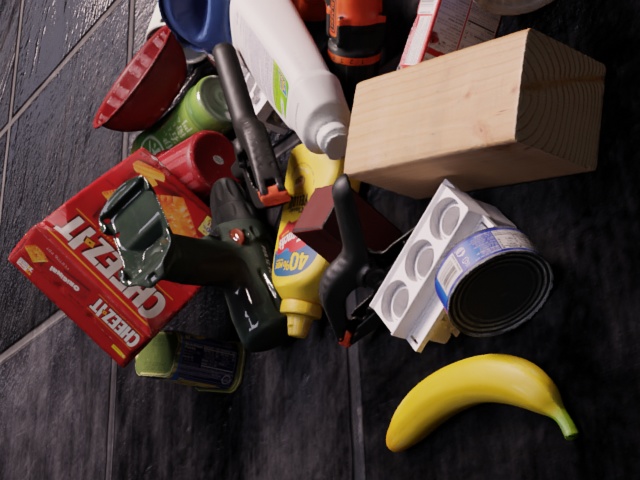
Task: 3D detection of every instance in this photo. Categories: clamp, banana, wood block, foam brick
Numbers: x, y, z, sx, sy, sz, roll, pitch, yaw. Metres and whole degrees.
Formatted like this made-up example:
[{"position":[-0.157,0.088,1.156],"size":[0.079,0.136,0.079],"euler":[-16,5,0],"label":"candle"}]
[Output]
[{"position":[-0.070,-0.087,1.105],"size":[0.210,0.036,0.164],"euler":[-115,14,-46],"label":"clamp"},{"position":[0.117,0.126,0.836],"size":[0.198,0.037,0.069],"euler":[-18,61,51],"label":"banana"},{"position":[0.121,-0.096,0.878],"size":[0.207,0.090,0.090],"euler":[-8,70,54],"label":"wood block"},{"position":[0.025,-0.008,0.981],"size":[0.053,0.078,0.051],"euler":[-7,49,55],"label":"foam brick"},{"position":[0.039,0.017,0.930],"size":[0.172,0.120,0.039],"euler":[-60,17,24],"label":"clamp"}]

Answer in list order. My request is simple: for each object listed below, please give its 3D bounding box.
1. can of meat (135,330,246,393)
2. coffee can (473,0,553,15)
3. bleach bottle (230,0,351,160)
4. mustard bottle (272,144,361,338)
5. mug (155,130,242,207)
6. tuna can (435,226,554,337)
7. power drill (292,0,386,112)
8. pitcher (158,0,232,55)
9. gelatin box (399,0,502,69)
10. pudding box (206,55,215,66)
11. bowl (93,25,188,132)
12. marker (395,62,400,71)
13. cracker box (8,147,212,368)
[{"position":[-0.144,0.132,1.170],"size":[0.102,0.083,0.057],"euler":[-8,70,54],"label":"can of meat"},{"position":[0.151,-0.273,0.898],"size":[0.103,0.102,0.140],"euler":[-47,41,34],"label":"coffee can"},{"position":[-0.024,-0.156,1.054],"size":[0.251,0.068,0.102],"euler":[-118,16,-45],"label":"bleach bottle"},{"position":[-0.007,0.001,1.051],"size":[0.096,0.058,0.191],"euler":[-6,72,54],"label":"mustard bottle"},{"position":[-0.140,-0.067,1.254],"size":[0.082,0.093,0.117],"euler":[-25,78,43],"label":"mug"},{"position":[0.131,0.032,0.812],"size":[0.086,0.086,0.034],"euler":[-55,36,26],"label":"tuna can"},{"position":[0.017,-0.229,1.085],"size":[0.188,0.057,0.184],"euler":[-120,28,-54],"label":"power drill"},{"position":[-0.091,-0.339,1.221],"size":[0.149,0.145,0.242],"euler":[-3,48,13],"label":"pitcher"},{"position":[0.116,-0.179,0.936],"size":[0.030,0.073,0.089],"euler":[21,94,56],"label":"gelatin box"},{"position":[-0.087,-0.237,1.285],"size":[0.090,0.039,0.114],"euler":[-64,34,16],"label":"pudding box"},{"position":[-0.214,-0.190,1.331],"size":[0.162,0.055,0.162],"euler":[-44,23,24],"label":"bowl"},{"position":[0.088,-0.174,1.022],"size":[0.121,0.020,0.020],"euler":[-62,35,17],"label":"marker"},{"position":[-0.198,0.010,1.144],"size":[0.072,0.164,0.213],"euler":[-45,3,35],"label":"cracker box"}]
